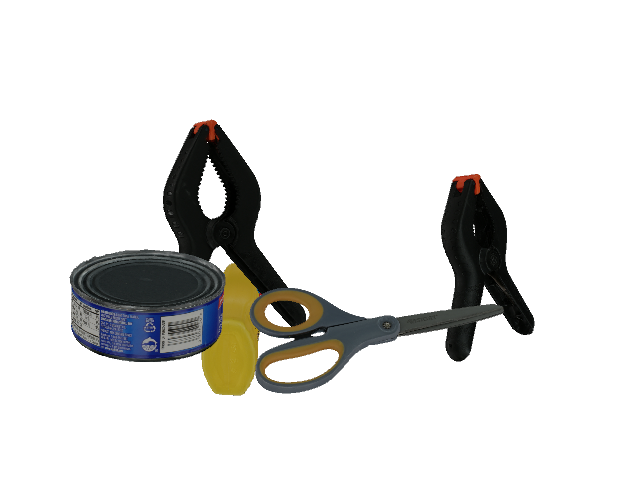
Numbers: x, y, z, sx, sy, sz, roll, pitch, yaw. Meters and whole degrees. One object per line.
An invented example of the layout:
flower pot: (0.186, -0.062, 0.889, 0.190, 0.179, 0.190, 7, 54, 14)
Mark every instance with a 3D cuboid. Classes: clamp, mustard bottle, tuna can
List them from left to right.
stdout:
tuna can: (-0.096, 0.036, 0.598, 0.086, 0.034, 0.086, 4, 20, -2)
clamp: (-0.085, -0.002, 0.964, 0.164, 0.210, 0.036, 0, 0, -33)
mustard bottle: (-0.089, 0.079, 1.174, 0.058, 0.096, 0.191, 2, 27, 2)
clamp: (0.143, 0.027, 0.996, 0.039, 0.171, 0.120, -11, 11, 42)

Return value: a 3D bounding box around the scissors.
scissors: (0.034, 0.056, 0.818, 0.201, 0.096, 0.016, -22, -32, -22)
